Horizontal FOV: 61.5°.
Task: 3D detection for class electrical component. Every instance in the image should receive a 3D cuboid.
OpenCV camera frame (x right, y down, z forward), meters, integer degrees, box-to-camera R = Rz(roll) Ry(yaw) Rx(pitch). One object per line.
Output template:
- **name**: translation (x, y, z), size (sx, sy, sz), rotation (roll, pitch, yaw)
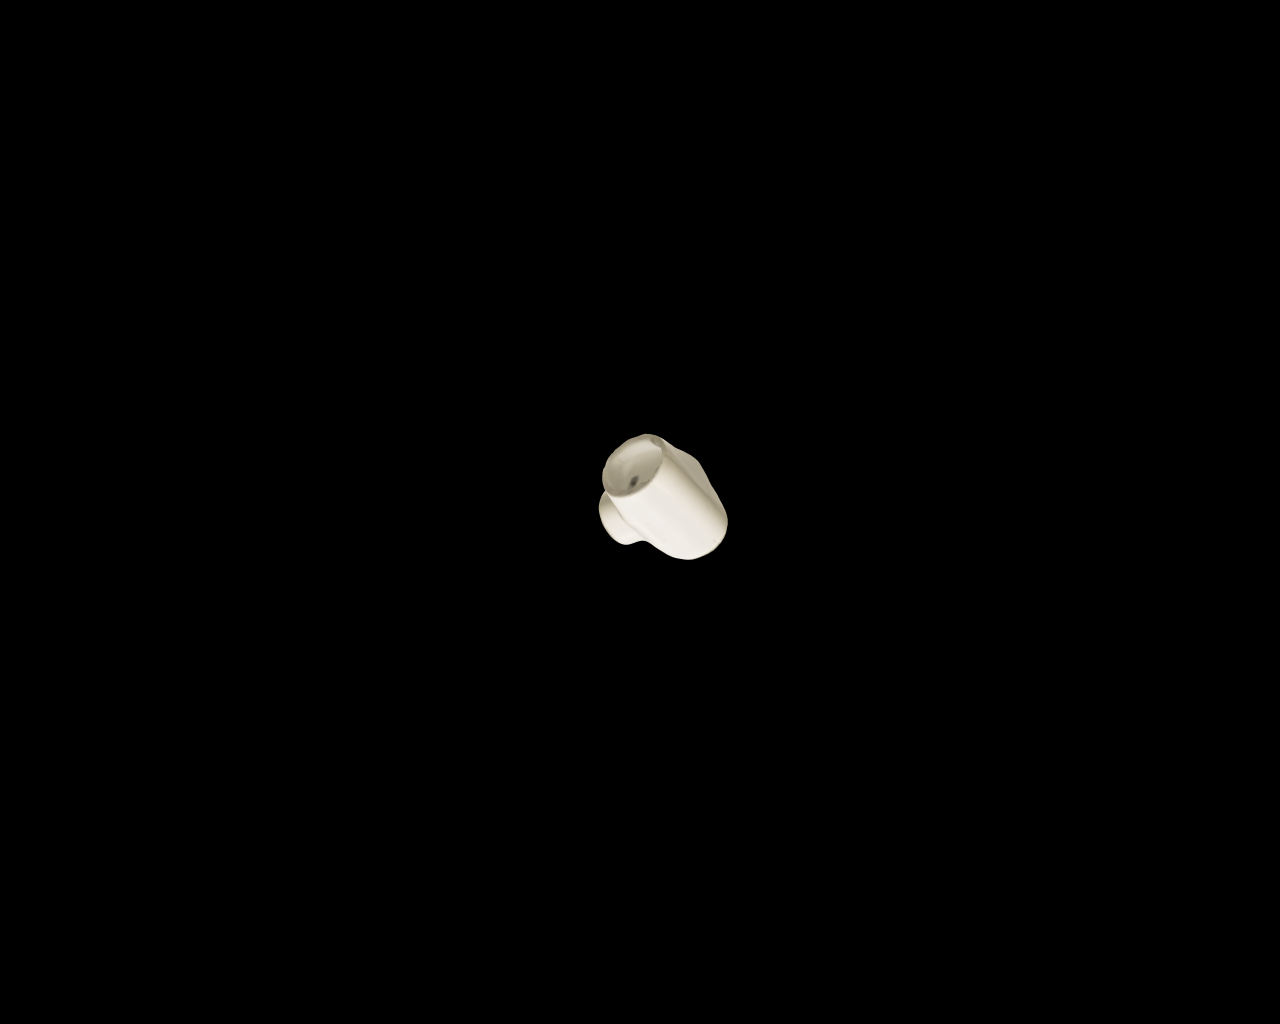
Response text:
- **electrical component**: translation (0.001, -0.003, 0.650), size (0.079, 0.043, 0.077), rotation (-20, -40, 25)
